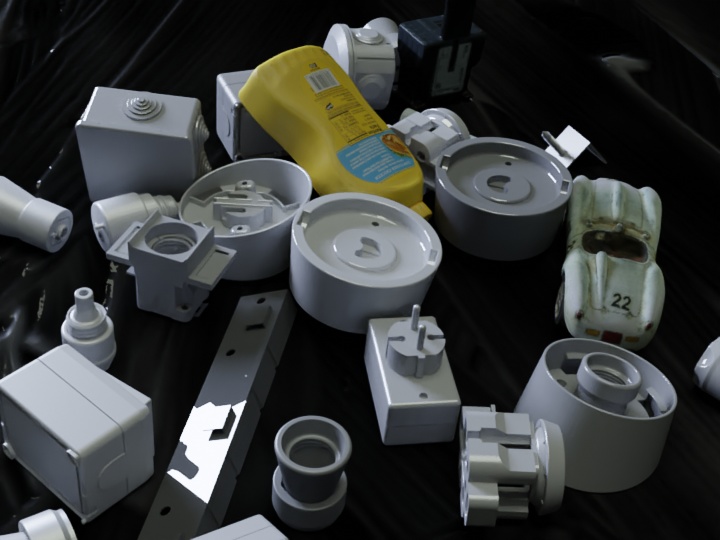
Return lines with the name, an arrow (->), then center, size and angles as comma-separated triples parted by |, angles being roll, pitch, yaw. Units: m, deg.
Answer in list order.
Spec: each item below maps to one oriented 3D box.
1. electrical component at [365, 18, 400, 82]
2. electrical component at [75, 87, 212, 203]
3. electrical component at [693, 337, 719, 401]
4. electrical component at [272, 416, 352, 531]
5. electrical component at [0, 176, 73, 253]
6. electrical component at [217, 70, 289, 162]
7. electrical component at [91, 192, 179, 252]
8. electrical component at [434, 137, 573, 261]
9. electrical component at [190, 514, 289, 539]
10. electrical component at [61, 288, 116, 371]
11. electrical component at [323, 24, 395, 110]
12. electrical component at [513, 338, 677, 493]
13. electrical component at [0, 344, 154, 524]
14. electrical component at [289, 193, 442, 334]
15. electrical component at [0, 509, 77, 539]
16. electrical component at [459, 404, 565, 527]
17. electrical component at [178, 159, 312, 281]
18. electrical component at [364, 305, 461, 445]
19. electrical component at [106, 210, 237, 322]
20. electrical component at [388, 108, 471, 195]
electrical component -> 0.029, -0.216, 1.061 | 0.045, 0.045, 0.055 | -11, 43, -20
electrical component -> -0.168, -0.094, 0.843 | 0.100, 0.099, 0.048 | 7, 52, 1
electrical component -> 0.264, 0.076, 0.735 | 0.062, 0.043, 0.043 | 36, 48, 29
electrical component -> -0.029, 0.120, 0.632 | 0.045, 0.055, 0.045 | 4, 39, -3
electrical component -> -0.251, -0.039, 0.811 | 0.065, 0.044, 0.044 | 21, 41, 11
electrical component -> -0.075, -0.140, 0.939 | 0.096, 0.061, 0.061 | -12, 43, -21
electrical component -> -0.168, -0.040, 0.822 | 0.078, 0.040, 0.040 | -18, 45, -27
electrical component -> 0.110, -0.051, 0.857 | 0.108, 0.060, 0.108 | 4, 39, -3
electrical component -> -0.068, 0.166, 0.570 | 0.047, 0.065, 0.077 | -16, 15, -25
electrical component -> -0.179, 0.038, 0.707 | 0.035, 0.061, 0.035 | 4, 39, -3
electrical component -> -0.003, -0.185, 0.992 | 0.051, 0.080, 0.080 | -2, 39, -18
electrical component -> 0.155, 0.091, 0.705 | 0.099, 0.064, 0.099 | 12, 28, -6
electrical component -> -0.172, 0.091, 0.644 | 0.096, 0.061, 0.061 | 31, 45, 28
electrical component -> 0.000, 0.000, 0.776 | 0.108, 0.060, 0.108 | 8, 38, -7
electrical component -> -0.181, 0.157, 0.575 | 0.055, 0.045, 0.045 | -18, 45, -27
electrical component -> 0.091, 0.118, 0.650 | 0.057, 0.058, 0.078 | 2, 39, 0
electrical component -> -0.087, -0.040, 0.813 | 0.099, 0.064, 0.099 | 4, 39, -3
electrical component -> 0.035, 0.058, 0.701 | 0.047, 0.075, 0.083 | -2, 40, -10
electrical component -> -0.132, -0.001, 0.760 | 0.081, 0.063, 0.042 | 16, 41, 13
electrical component -> 0.058, -0.103, 0.917 | 0.078, 0.058, 0.057 | 33, 49, 29
